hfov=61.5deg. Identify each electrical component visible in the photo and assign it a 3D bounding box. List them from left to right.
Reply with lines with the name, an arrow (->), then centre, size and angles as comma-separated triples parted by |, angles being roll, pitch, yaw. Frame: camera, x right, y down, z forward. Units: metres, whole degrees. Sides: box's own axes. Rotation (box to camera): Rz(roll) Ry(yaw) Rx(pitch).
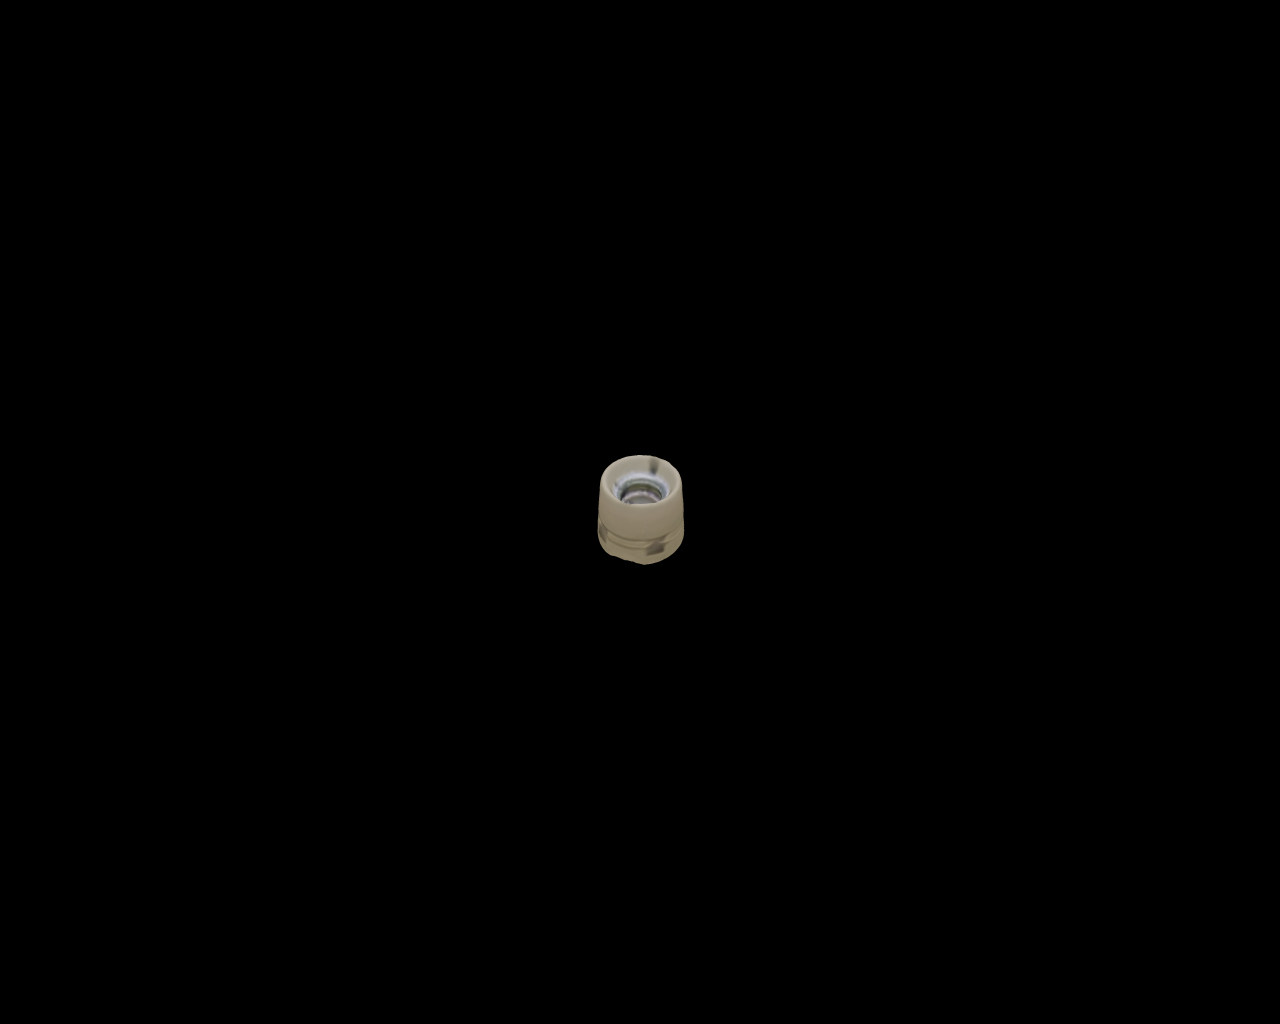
electrical component -> 0.001, -0.003, 0.650 | 0.055, 0.047, 0.055 | 0, 43, 0
